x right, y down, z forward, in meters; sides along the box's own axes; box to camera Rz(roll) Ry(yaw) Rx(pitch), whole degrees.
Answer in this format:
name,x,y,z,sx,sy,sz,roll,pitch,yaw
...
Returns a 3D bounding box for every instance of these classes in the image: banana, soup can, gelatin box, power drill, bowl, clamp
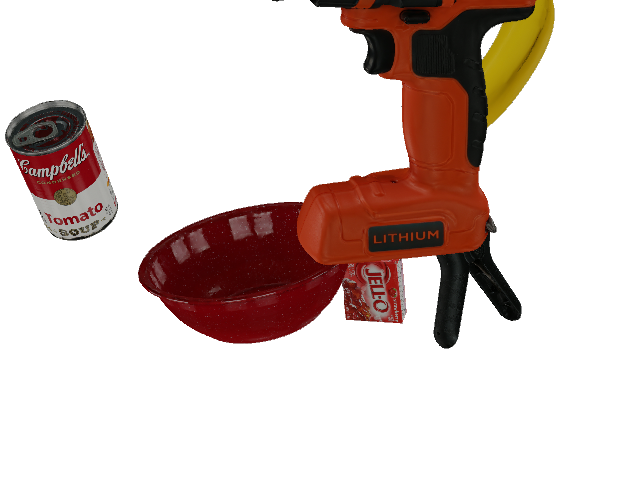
name,x,y,z,sx,sy,sz,roll,pitch,yaw
banana,0.131,-0.134,0.804,0.070,0.197,0.037,0,-36,46
soup can,-0.218,-0.058,0.906,0.068,0.068,0.102,-6,-46,6
gelatin box,0.064,0.056,1.303,0.073,0.089,0.030,2,30,18
power drill,0.029,-0.080,0.544,0.184,0.188,0.057,-4,33,-12
bowl,-0.046,0.028,0.773,0.162,0.055,0.162,-10,24,4
clamp,0.133,0.018,1.028,0.039,0.171,0.120,-14,10,43
